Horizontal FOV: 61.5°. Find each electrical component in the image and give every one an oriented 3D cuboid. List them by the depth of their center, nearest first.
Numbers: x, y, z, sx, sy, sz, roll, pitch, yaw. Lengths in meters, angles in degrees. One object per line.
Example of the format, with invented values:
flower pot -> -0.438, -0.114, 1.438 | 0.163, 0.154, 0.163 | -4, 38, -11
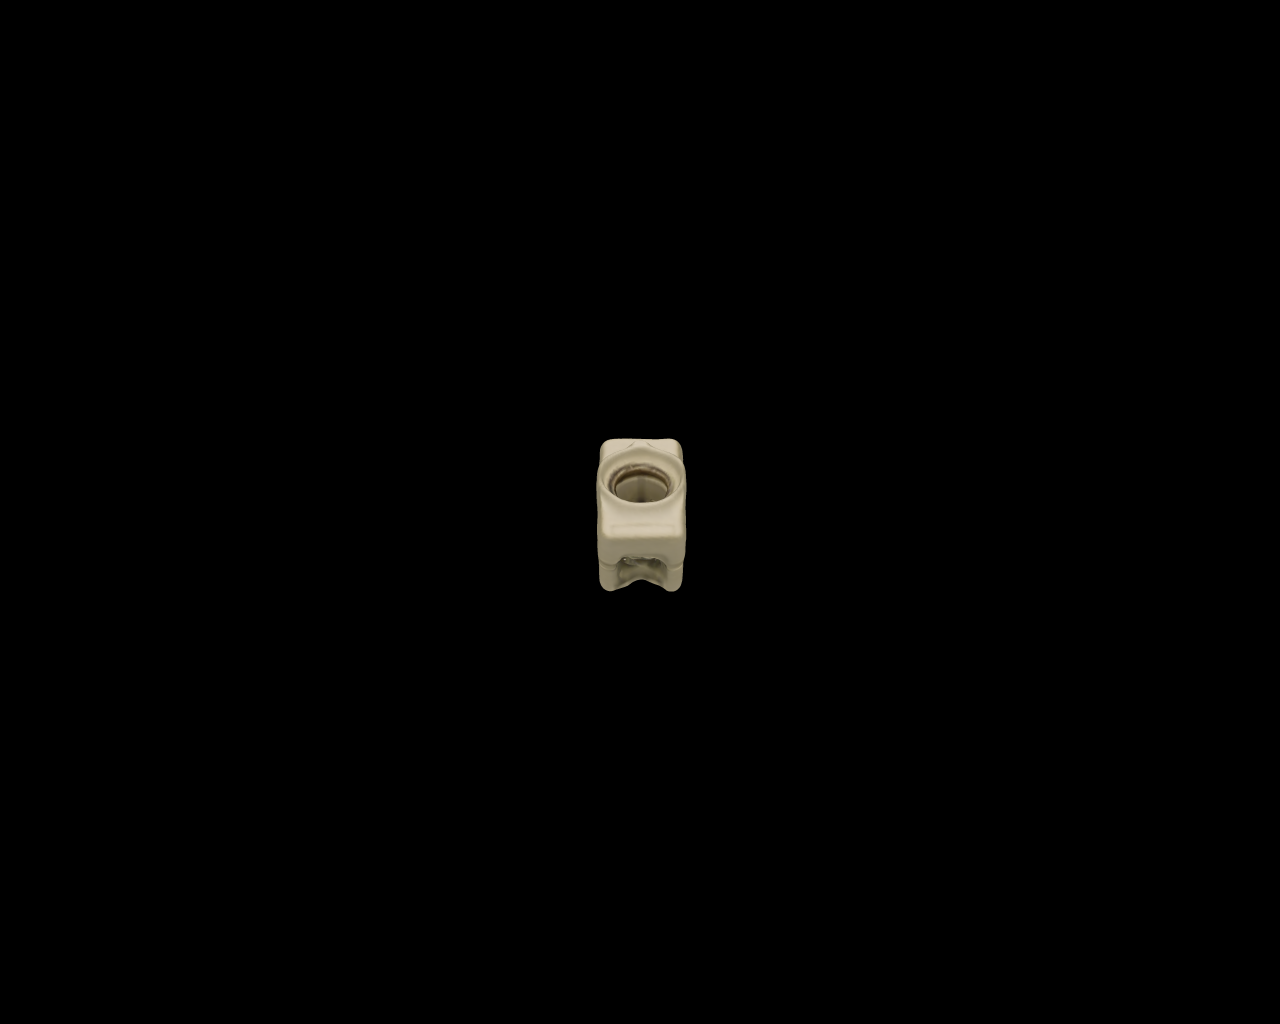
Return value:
electrical component -> 0.001, -0.003, 0.650 | 0.050, 0.055, 0.090 | 0, 44, 0
